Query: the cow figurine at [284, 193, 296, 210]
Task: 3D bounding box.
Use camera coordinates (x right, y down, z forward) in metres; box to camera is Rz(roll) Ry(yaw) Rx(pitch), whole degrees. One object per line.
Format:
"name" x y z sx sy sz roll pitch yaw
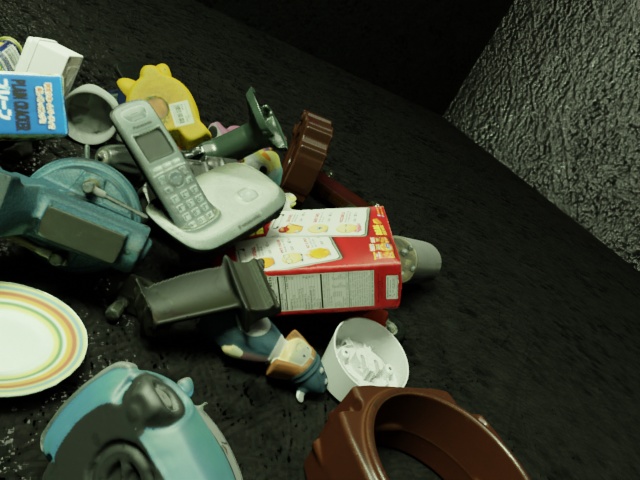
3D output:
"cow figurine" 0.000 -0.004 0.853 0.167 0.068 0.098 20 31 -13

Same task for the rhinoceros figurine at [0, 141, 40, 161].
"rhinoceros figurine" -0.444 -0.168 0.669 0.190 0.073 0.112 17 28 -27

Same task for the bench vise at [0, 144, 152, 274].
"bench vise" -0.282 -0.036 0.549 0.224 0.128 0.241 12 7 -16

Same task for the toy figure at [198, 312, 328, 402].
"toy figure" -0.055 0.115 0.573 0.154 0.057 0.064 30 67 0

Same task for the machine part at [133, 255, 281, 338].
"machine part" -0.112 0.057 0.535 0.139 0.039 0.084 -8 57 -22

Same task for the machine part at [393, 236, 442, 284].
"machine part" 0.148 0.036 0.894 0.079 0.079 0.243 40 12 22

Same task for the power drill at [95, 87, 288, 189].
"power drill" -0.157 -0.121 0.735 0.086 0.207 0.232 61 10 14

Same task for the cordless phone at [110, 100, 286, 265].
"cordless phone" -0.137 -0.077 0.595 0.146 0.089 0.184 -36 103 -38

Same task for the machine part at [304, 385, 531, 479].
"machine part" 0.102 0.230 0.483 0.201 0.087 0.202 13 27 -33

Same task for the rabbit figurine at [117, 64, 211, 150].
"rabbit figurine" -0.256 -0.188 0.844 0.162 0.122 0.173 63 -11 2

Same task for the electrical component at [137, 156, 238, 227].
"electrical component" -0.162 -0.058 0.709 0.134 0.115 0.058 1 65 -48

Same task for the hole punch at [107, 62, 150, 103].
"hole punch" -0.331 -0.244 0.956 0.115 0.092 0.142 59 20 -7

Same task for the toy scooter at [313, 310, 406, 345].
"toy scooter" 0.035 0.072 0.739 0.135 0.075 0.184 16 32 -25

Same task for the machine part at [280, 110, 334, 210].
"machine part" -0.034 -0.145 0.977 0.056 0.179 0.179 21 25 -13

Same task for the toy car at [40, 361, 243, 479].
"toy car" -0.103 0.162 0.371 0.162 0.109 0.103 47 10 16

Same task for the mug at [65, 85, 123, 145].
"mug" -0.343 -0.197 0.838 0.109 0.080 0.107 28 17 -28

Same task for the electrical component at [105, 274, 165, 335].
"electrical component" -0.185 0.063 0.568 0.063 0.021 0.094 26 24 -8

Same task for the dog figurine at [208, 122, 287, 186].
"dog figurine" -0.112 -0.137 0.948 0.192 0.108 0.219 36 22 16

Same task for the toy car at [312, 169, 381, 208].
"toy car" 0.036 -0.084 1.073 0.202 0.053 0.089 38 29 28
